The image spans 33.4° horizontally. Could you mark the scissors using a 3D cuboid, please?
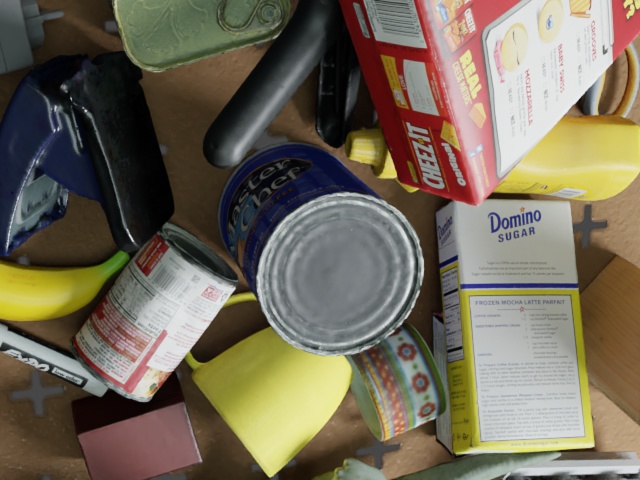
[{"bbox_3d":[0.182,-0.170,0.740,0.096,0.016,0.202,-13,116,-6],"label":"scissors"}]

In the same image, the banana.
[{"bbox_3d":[-0.226,0.009,0.689,0.197,0.037,0.069,20,80,-22],"label":"banana"}]

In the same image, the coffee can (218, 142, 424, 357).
[{"bbox_3d":[-0.005,0.001,0.687,0.102,0.140,0.103,-4,108,-13],"label":"coffee can"}]

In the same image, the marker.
[{"bbox_3d":[-0.198,0.074,0.723,0.121,0.020,0.020,29,98,-21],"label":"marker"}]

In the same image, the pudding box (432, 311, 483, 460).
[{"bbox_3d":[0.134,0.104,0.813,0.090,0.039,0.113,-8,107,-13],"label":"pudding box"}]

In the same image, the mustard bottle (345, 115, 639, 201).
[{"bbox_3d":[0.111,-0.059,0.723,0.191,0.096,0.058,1,86,-15],"label":"mustard bottle"}]

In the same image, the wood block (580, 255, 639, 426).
[{"bbox_3d":[0.258,0.101,0.754,0.090,0.206,0.091,40,94,-23],"label":"wood block"}]

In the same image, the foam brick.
[{"bbox_3d":[-0.128,0.134,0.744,0.078,0.053,0.051,-16,111,-9],"label":"foam brick"}]

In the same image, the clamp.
[{"bbox_3d":[0.014,-0.136,0.639,0.036,0.164,0.210,31,104,17],"label":"clamp"}]

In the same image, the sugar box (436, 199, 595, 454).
[{"bbox_3d":[0.136,0.060,0.756,0.093,0.048,0.176,1,75,-15],"label":"sugar box"}]

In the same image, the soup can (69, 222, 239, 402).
[{"bbox_3d":[-0.110,0.047,0.711,0.068,0.068,0.102,35,97,-22],"label":"soup can"}]

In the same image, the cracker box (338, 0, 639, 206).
[{"bbox_3d":[0.110,-0.151,0.619,0.213,0.072,0.164,-46,134,-25],"label":"cracker box"}]

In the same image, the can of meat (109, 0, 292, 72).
[{"bbox_3d":[-0.077,-0.146,0.651,0.102,0.084,0.057,-18,111,-9],"label":"can of meat"}]
